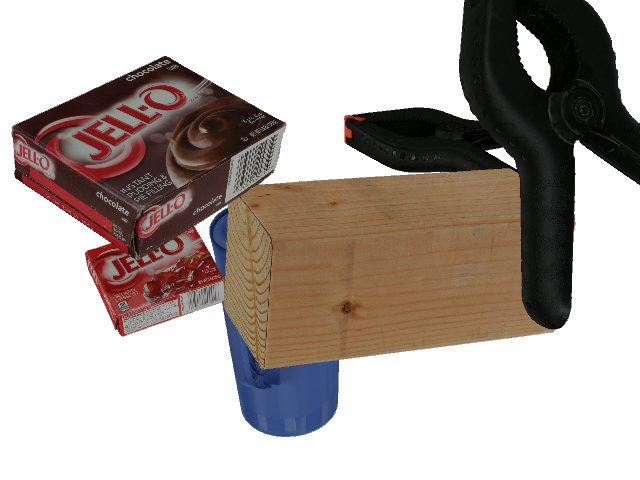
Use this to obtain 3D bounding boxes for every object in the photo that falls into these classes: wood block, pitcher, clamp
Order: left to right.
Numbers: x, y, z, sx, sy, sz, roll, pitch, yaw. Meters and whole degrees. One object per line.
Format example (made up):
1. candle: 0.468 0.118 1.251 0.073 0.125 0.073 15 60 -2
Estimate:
1. pitcher: -0.044 0.088 1.114 0.149 0.243 0.145 -15 31 -20
2. wood block: 0.050 0.014 0.698 0.205 0.091 0.090 -5 26 -20
3. clamp: 0.126 -0.090 0.963 0.210 0.036 0.164 14 35 23
4. clamp: 0.108 -0.047 0.495 0.120 0.171 0.039 -40 9 -26

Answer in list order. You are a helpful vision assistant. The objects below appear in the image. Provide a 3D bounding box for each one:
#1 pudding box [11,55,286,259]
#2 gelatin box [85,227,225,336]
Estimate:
1. pudding box: -0.088 -0.047 0.555 0.090 0.039 0.113 32 42 23
2. gelatin box: -0.128 0.027 0.824 0.089 0.030 0.073 -19 50 -19
